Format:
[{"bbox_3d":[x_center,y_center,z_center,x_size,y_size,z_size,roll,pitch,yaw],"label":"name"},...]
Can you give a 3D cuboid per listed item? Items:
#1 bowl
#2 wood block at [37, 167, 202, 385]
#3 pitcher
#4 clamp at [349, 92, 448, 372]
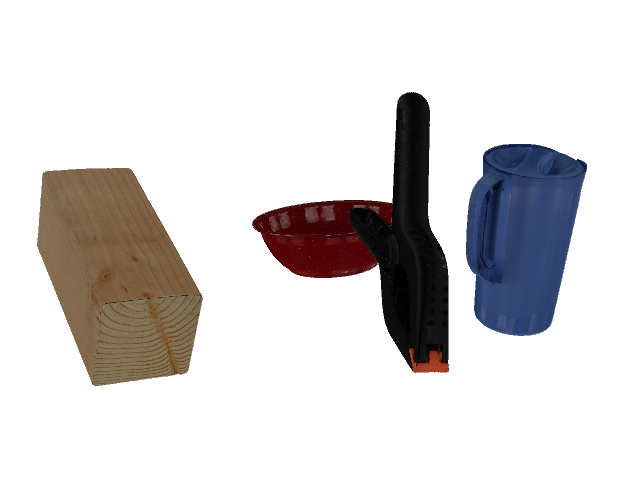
[{"bbox_3d":[0.012,0.001,1.107,0.162,0.055,0.162,-5,13,1],"label":"bowl"},{"bbox_3d":[-0.189,0.026,0.973,0.090,0.091,0.206,-4,37,-28],"label":"wood block"},{"bbox_3d":[0.263,0.003,1.420,0.149,0.243,0.145,5,24,4],"label":"pitcher"},{"bbox_3d":[0.068,0.002,0.825,0.036,0.210,0.165,1,-41,-15],"label":"clamp"}]
